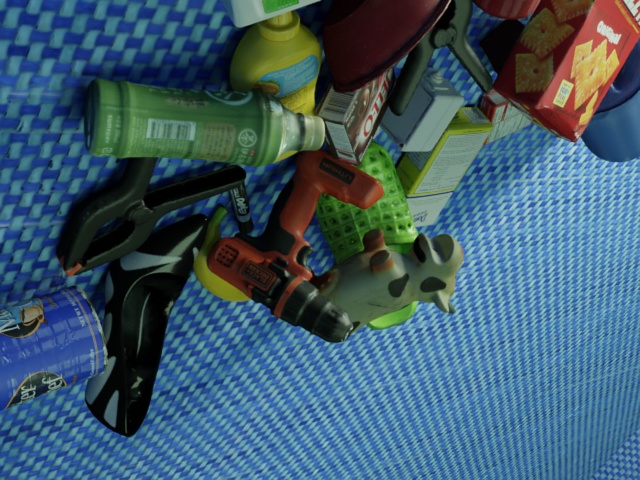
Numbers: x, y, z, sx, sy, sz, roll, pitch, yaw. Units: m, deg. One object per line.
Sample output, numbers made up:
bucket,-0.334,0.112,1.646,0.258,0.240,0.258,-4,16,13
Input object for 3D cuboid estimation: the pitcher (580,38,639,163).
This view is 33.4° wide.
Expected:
pitcher,0.387,-0.199,1.413,0.149,0.145,0.242,-31,156,13

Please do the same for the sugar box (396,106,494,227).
sugar box,0.143,-0.090,1.370,0.093,0.048,0.176,-9,143,-40

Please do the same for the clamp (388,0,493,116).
clamp,0.117,-0.211,1.131,0.120,0.039,0.171,-26,123,-12

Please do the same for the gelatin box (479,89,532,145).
gelatin box,0.244,-0.170,1.381,0.089,0.030,0.073,-24,149,-22

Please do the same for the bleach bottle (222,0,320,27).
bleach bottle,0.031,-0.268,0.929,0.250,0.068,0.102,-20,149,-8

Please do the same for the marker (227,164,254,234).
marker,-0.090,-0.044,1.207,0.020,0.020,0.121,-29,150,-14

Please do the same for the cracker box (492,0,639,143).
cracker box,0.302,-0.232,1.228,0.214,0.072,0.164,-60,150,6

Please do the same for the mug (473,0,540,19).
mug,0.206,-0.294,1.121,0.082,0.093,0.117,108,8,-52

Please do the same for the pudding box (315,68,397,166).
pudding box,0.041,-0.150,1.135,0.113,0.039,0.090,-62,156,-18

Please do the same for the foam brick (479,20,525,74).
foam brick,0.235,-0.220,1.278,0.053,0.051,0.078,-42,150,6

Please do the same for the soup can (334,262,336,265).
soup can,0.074,0.058,1.445,0.068,0.102,0.068,-27,149,-18

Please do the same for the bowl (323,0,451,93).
bowl,0.054,-0.218,1.027,0.162,0.162,0.055,-43,112,10

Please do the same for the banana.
banana,-0.113,0.035,1.275,0.069,0.037,0.198,-31,150,-8

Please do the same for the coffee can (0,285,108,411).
coffee can,-0.308,0.116,1.113,0.140,0.103,0.103,-18,145,-31

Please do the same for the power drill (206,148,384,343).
power drill,-0.008,0.001,1.188,0.187,0.184,0.057,-56,168,-12

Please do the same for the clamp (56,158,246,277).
clamp,-0.190,-0.044,1.083,0.210,0.036,0.164,-36,147,2

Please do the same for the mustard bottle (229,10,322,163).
mustard bottle,-0.044,-0.161,1.053,0.096,0.058,0.192,-25,149,-22
